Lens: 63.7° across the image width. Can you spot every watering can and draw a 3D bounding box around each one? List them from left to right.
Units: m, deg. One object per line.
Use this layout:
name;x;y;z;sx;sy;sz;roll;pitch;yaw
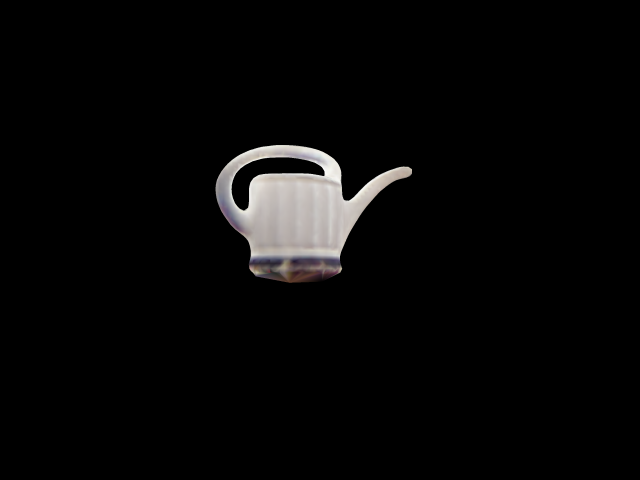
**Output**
watering can;0.003;-0.043;0.850;0.348;0.226;0.103;2;-7;-19
